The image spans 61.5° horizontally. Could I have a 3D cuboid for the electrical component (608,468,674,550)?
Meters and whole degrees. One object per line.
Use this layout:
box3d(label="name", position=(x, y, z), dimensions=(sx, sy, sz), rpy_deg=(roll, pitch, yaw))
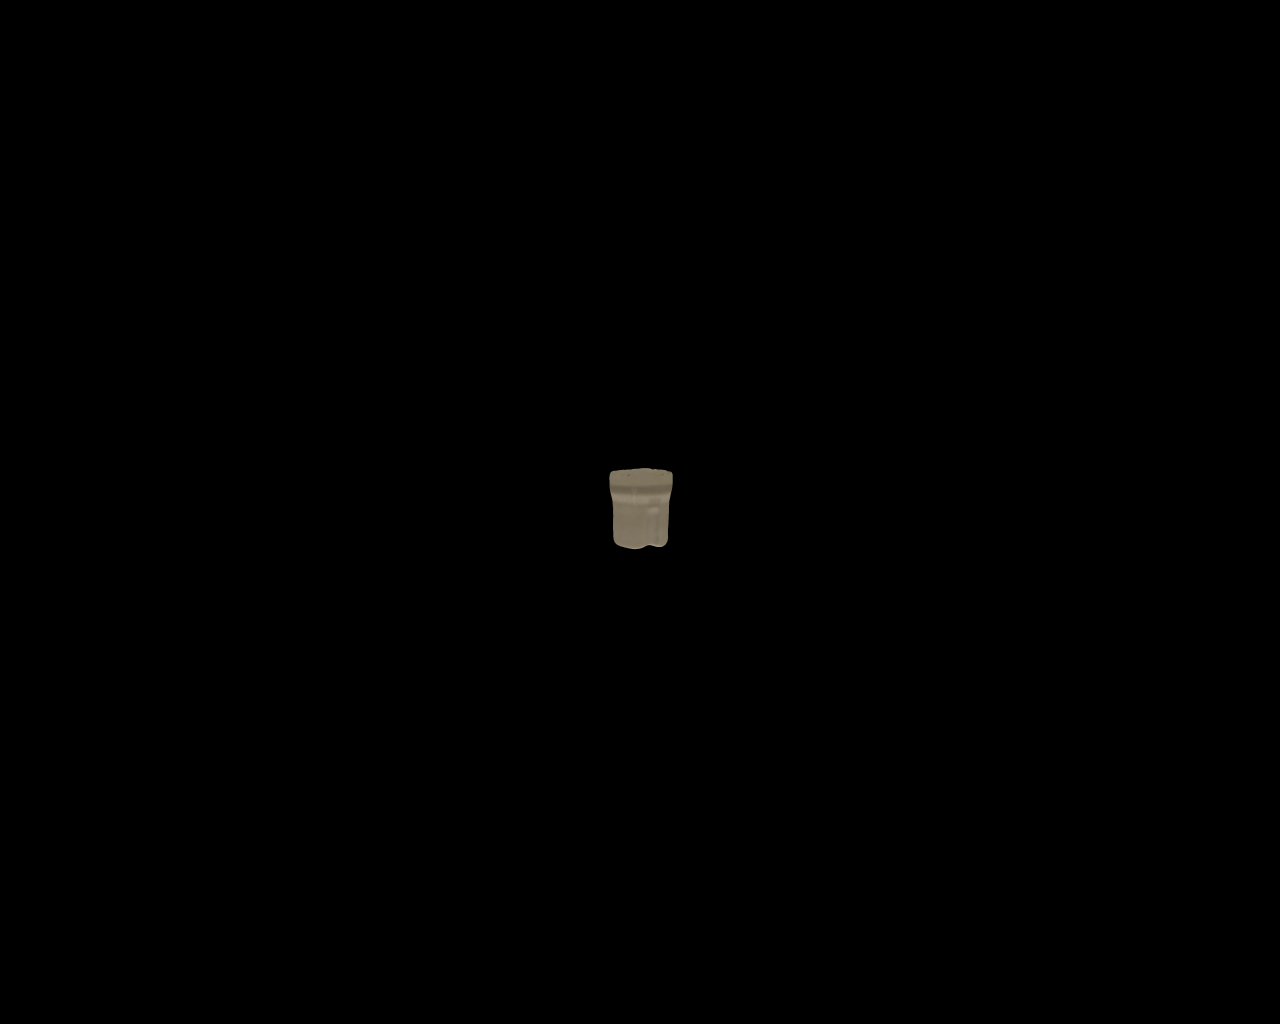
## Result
box3d(label="electrical component", position=(0.001, -0.003, 0.650), dimensions=(0.040, 0.046, 0.040), rpy_deg=(0, 7, 0))
